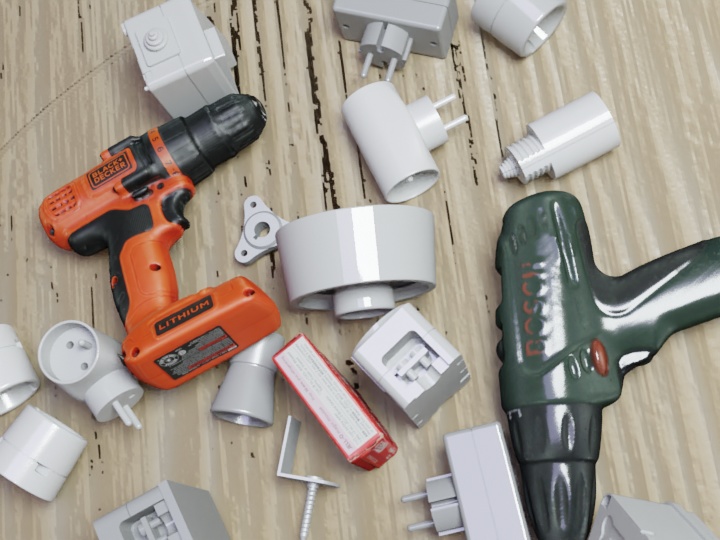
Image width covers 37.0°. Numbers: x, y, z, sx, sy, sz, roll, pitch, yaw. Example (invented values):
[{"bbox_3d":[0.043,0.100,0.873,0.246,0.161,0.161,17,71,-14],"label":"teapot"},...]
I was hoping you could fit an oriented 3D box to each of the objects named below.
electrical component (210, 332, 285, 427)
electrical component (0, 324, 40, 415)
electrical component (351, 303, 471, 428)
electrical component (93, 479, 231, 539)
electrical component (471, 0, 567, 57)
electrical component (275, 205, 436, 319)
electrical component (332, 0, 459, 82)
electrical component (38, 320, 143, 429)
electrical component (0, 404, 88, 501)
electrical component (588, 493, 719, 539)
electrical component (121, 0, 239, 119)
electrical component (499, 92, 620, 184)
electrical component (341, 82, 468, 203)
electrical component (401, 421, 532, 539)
[{"bbox_3d":[-0.075,0.072,0.745,0.044,0.044,0.065,8,71,12],"label":"electrical component"},{"bbox_3d":[-0.263,0.074,0.771,0.055,0.055,0.047,-35,75,-1],"label":"electrical component"},{"bbox_3d":[0.033,0.061,0.702,0.050,0.089,0.056,-44,72,-4],"label":"electrical component"},{"bbox_3d":[-0.106,0.218,0.681,0.062,0.089,0.150,-29,71,1],"label":"electrical component"},{"bbox_3d":[0.116,-0.188,0.779,0.055,0.055,0.047,-45,75,-4],"label":"electrical component"},{"bbox_3d":[0.000,0.000,0.719,0.108,0.108,0.060,-9,79,8],"label":"electrical component"},{"bbox_3d":[0.022,-0.174,0.794,0.083,0.047,0.075,14,77,14],"label":"electrical component"},{"bbox_3d":[-0.176,0.077,0.741,0.043,0.077,0.079,-38,72,-2],"label":"electrical component"},{"bbox_3d":[-0.224,0.126,0.749,0.055,0.055,0.047,29,77,17],"label":"electrical component"},{"bbox_3d":[0.166,0.197,0.624,0.057,0.078,0.113,13,101,-11],"label":"electrical component"},{"bbox_3d":[-0.128,-0.155,0.789,0.061,0.096,0.061,-24,72,3],"label":"electrical component"},{"bbox_3d":[0.135,-0.087,0.751,0.081,0.043,0.043,-27,71,2],"label":"electrical component"},{"bbox_3d":[0.038,-0.099,0.771,0.079,0.044,0.077,-27,71,2],"label":"electrical component"},{"bbox_3d":[0.065,0.149,0.693,0.076,0.047,0.083,-15,72,6],"label":"electrical component"}]
